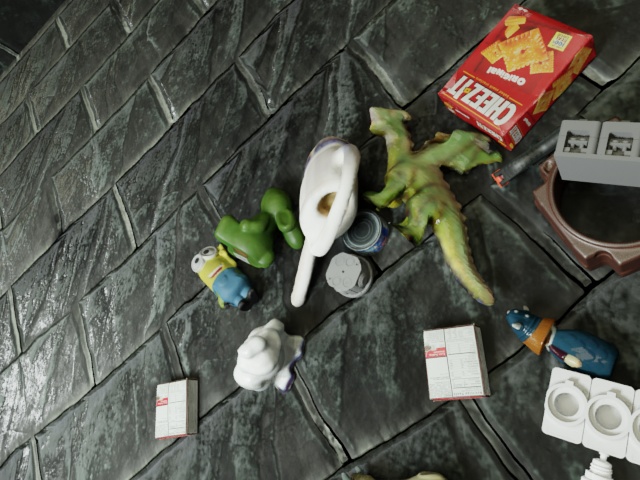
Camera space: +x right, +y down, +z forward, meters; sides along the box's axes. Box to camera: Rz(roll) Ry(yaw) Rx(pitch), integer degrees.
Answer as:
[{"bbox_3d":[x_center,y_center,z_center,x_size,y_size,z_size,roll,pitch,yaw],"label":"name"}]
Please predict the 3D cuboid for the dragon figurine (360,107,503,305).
[{"bbox_3d":[0.215,-0.100,0.911,0.243,0.120,0.416,-45,64,0],"label":"dragon figurine"}]

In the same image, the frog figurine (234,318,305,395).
[{"bbox_3d":[-0.112,0.210,0.947,0.124,0.158,0.137,40,96,37],"label":"frog figurine"}]

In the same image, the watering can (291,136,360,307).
[{"bbox_3d":[0.003,-0.050,0.987,0.230,0.104,0.340,-87,16,-50],"label":"watering can"}]
